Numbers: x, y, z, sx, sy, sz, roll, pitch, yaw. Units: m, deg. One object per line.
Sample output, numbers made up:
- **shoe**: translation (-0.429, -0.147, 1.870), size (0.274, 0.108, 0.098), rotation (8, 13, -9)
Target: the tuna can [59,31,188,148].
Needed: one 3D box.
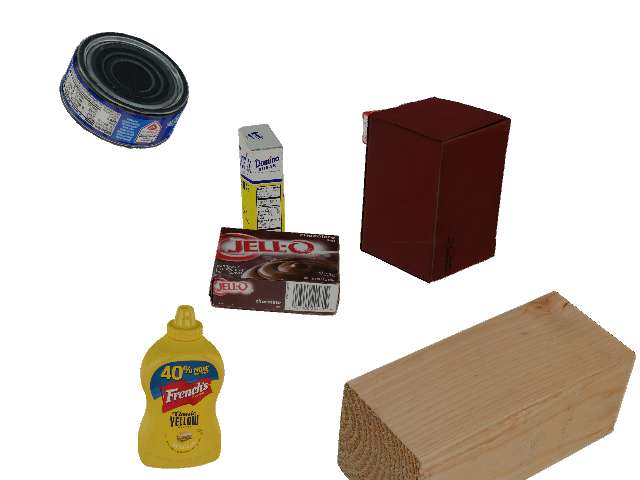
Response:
- **tuna can**: translation (-0.137, -0.107, 0.750), size (0.085, 0.086, 0.034), rotation (0, -39, -37)

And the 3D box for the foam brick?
- **foam brick**: translation (0.057, -0.027, 0.541), size (0.052, 0.078, 0.051), rotation (-19, 33, -38)

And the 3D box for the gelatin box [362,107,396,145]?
- **gelatin box**: translation (0.085, -0.081, 0.841), size (0.073, 0.030, 0.089), rotation (-11, 27, -23)

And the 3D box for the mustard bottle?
- **mustard bottle**: translation (-0.160, 0.167, 1.235), size (0.096, 0.192, 0.058), rotation (0, 17, -16)

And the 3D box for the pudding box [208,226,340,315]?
- **pudding box**: translation (-0.039, 0.026, 0.956), size (0.113, 0.039, 0.090), rotation (6, 29, -3)

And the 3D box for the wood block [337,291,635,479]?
- **wood block**: translation (0.123, 0.127, 0.800), size (0.205, 0.090, 0.091), rotation (-20, 42, -29)

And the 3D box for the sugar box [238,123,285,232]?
- **sugar box**: translation (-0.073, -0.047, 1.325), size (0.048, 0.176, 0.093), rotation (-9, 25, -11)
